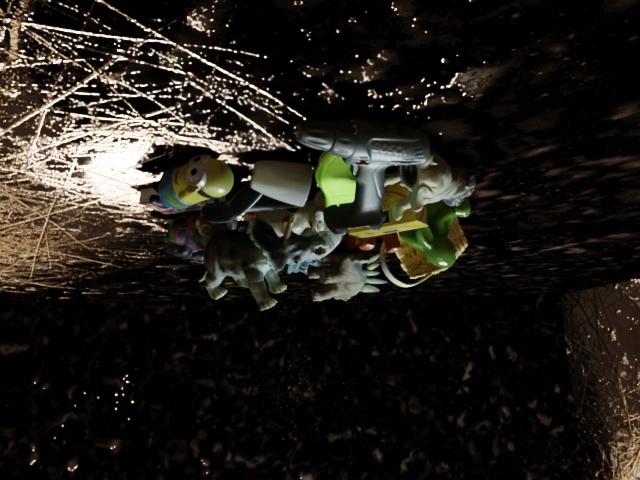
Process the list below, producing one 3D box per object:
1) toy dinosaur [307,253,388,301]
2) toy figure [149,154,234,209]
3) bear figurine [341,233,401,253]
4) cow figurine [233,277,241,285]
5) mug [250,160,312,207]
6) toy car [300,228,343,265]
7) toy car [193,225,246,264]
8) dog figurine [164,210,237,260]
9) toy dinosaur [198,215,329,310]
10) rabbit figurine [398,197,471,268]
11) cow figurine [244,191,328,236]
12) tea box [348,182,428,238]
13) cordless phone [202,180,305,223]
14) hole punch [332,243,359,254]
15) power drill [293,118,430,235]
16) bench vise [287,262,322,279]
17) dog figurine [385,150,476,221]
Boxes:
[{"bbox_3d":[0.069,0.109,1.459,0.199,0.105,0.471,-2,164,-10],"label":"toy dinosaur"},{"bbox_3d":[-0.240,-0.104,1.002,0.180,0.082,0.089,-18,167,39],"label":"toy figure"},{"bbox_3d":[0.100,-0.013,1.364,0.120,0.132,0.196,8,158,-33],"label":"bear figurine"},{"bbox_3d":[-0.204,0.076,1.553,0.068,0.098,0.167,-17,168,-35],"label":"cow figurine"},{"bbox_3d":[-0.078,-0.114,1.015,0.107,0.080,0.110,13,-178,-14],"label":"mug"},{"bbox_3d":[-0.003,-0.004,1.269,0.162,0.109,0.103,-32,-152,2],"label":"toy car"},{"bbox_3d":[-0.253,0.020,1.478,0.202,0.053,0.089,-29,170,8],"label":"toy car"},{"bbox_3d":[-0.289,-0.029,1.276,0.192,0.108,0.219,1,163,-2],"label":"dog figurine"},{"bbox_3d":[-0.178,0.037,1.179,0.405,0.192,0.131,1,-159,37],"label":"toy dinosaur"},{"bbox_3d":[0.272,-0.022,1.246,0.159,0.170,0.121,4,165,-29],"label":"rabbit figurine"},{"bbox_3d":[-0.057,-0.055,1.197,0.195,0.127,0.085,8,134,21],"label":"cow figurine"},{"bbox_3d":[0.147,-0.067,1.196,0.170,0.098,0.068,-12,164,30],"label":"tea box"},{"bbox_3d":[-0.136,-0.079,1.105,0.184,0.088,0.147,-2,-179,-33],"label":"cordless phone"},{"bbox_3d":[0.053,0.017,1.527,0.092,0.116,0.142,12,162,-23],"label":"hole punch"},{"bbox_3d":[0.057,-0.110,0.892,0.232,0.086,0.207,-6,129,-18],"label":"power drill"},{"bbox_3d":[-0.082,0.046,1.628,0.241,0.128,0.223,18,177,2],"label":"bench vise"},{"bbox_3d":[0.231,-0.122,1.012,0.190,0.121,0.172,-13,175,-20],"label":"dog figurine"}]
